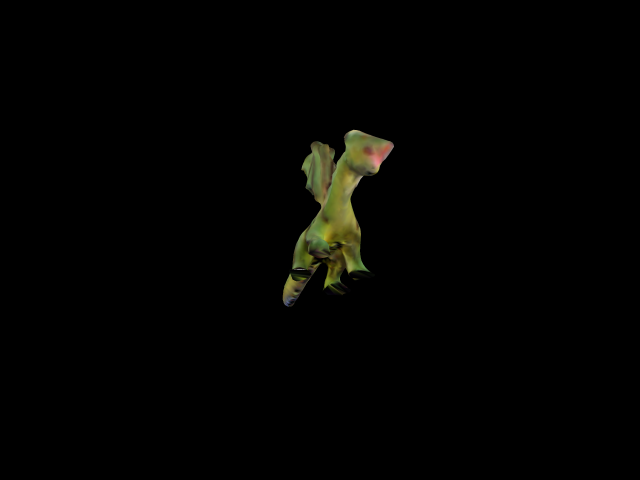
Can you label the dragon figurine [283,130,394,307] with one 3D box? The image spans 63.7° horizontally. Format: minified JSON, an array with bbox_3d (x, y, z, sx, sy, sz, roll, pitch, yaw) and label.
[{"bbox_3d":[0.003,-0.043,0.850,0.122,0.247,0.404,9,-22,-22],"label":"dragon figurine"}]
